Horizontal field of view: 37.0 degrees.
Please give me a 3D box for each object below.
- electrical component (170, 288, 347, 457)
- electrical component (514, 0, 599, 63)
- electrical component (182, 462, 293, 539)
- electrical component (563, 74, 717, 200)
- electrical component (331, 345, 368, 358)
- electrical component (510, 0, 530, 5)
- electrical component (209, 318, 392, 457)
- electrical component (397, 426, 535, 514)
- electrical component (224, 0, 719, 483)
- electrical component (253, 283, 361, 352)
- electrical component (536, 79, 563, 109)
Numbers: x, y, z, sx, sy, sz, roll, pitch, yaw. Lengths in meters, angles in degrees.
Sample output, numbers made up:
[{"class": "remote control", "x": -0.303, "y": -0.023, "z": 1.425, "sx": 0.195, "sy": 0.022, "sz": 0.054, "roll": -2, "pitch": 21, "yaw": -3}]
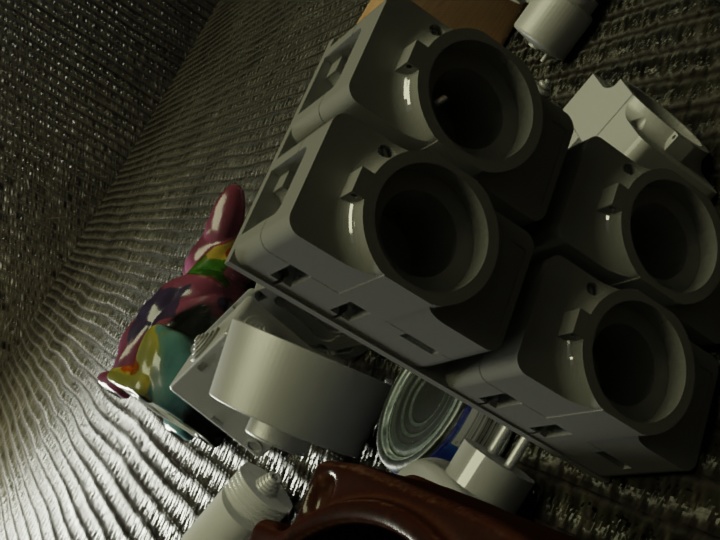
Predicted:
[{"class": "electrical component", "x": -0.073, "y": 0.074, "z": 0.748, "sx": 0.100, "sy": 0.100, "sz": 0.048, "roll": -42, "pitch": 13, "yaw": 40}, {"class": "electrical component", "x": 0.134, "y": -0.172, "z": 0.693, "sx": 0.078, "sy": 0.040, "sz": 0.040, "roll": -54, "pitch": 20, "yaw": 14}, {"class": "electrical component", "x": -0.079, "y": 0.163, "z": 0.712, "sx": 0.081, "sy": 0.043, "sz": 0.043, "roll": -51, "pitch": 21, "yaw": 22}, {"class": "electrical component", "x": 0.128, "y": -0.053, "z": 0.518, "sx": 0.055, "sy": 0.050, "sz": 0.089, "roll": -51, "pitch": 21, "yaw": 22}, {"class": "electrical component", "x": -0.010, "y": 0.033, "z": 0.745, "sx": 0.040, "sy": 0.040, "sz": 0.046, "roll": -48, "pitch": 27, "yaw": 28}, {"class": "electrical component", "x": 0.112, "y": -0.220, "z": 0.739, "sx": 0.064, "sy": 0.099, "sz": 0.099, "roll": -61, "pitch": 19, "yaw": 12}, {"class": "electrical component", "x": -0.040, "y": 0.078, "z": 0.654, "sx": 0.060, "sy": 0.108, "sz": 0.108, "roll": -67, "pitch": 20, "yaw": -5}, {"class": "electrical component", "x": 0.052, "y": 0.102, "z": 0.482, "sx": 0.079, "sy": 0.043, "sz": 0.077, "roll": -59, "pitch": 19, "yaw": 1}, {"class": "electrical component", "x": 0.059, "y": -0.007, "z": 0.413, "sx": 0.060, "sy": 0.186, "sz": 0.105, "roll": -24, "pitch": 39, "yaw": 59}, {"class": "electrical component", "x": 0.000, "y": 0.000, "z": 0.669, "sx": 0.113, "sy": 0.078, "sz": 0.057, "roll": -16, "pitch": 46, "yaw": 35}, {"class": "electrical component", "x": 0.086, "y": -0.069, "z": 0.626, "sx": 0.096, "sy": 0.061, "sz": 0.061, "roll": -50, "pitch": 22, "yaw": 26}]
